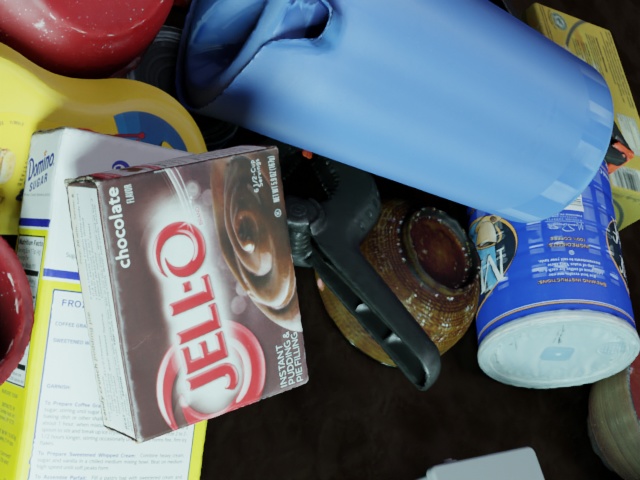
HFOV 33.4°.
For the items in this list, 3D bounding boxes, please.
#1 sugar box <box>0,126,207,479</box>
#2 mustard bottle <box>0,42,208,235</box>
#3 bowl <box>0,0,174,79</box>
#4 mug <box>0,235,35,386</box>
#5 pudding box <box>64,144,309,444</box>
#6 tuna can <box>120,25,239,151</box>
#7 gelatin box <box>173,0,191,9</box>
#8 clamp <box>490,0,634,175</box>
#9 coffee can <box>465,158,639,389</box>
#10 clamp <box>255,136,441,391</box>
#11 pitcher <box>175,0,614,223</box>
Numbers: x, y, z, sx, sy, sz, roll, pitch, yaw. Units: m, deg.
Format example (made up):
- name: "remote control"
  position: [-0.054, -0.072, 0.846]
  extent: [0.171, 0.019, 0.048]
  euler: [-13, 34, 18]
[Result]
- name: "sugar box"
  position: [-0.095, 0.043, 0.489]
  extent: [0.093, 0.048, 0.176]
  euler: [11, 83, -36]
- name: "mustard bottle"
  position: [-0.115, -0.037, 0.538]
  extent: [0.191, 0.096, 0.058]
  euler: [12, 20, -36]
- name: "bowl"
  position: [-0.124, -0.148, 0.532]
  extent: [0.161, 0.055, 0.162]
  euler: [-9, 104, -42]
- name: "mug"
  position: [-0.188, 0.036, 0.438]
  extent: [0.117, 0.082, 0.093]
  euler: [19, 54, -31]
- name: "pudding box"
  position: [-0.056, 0.021, 0.463]
  extent: [0.089, 0.039, 0.113]
  euler: [-15, 101, -37]
- name: "tuna can"
  position: [-0.089, -0.083, 0.630]
  extent: [0.086, 0.034, 0.086]
  euler: [20, 53, -29]
- name: "gelatin box"
  position: [-0.049, -0.176, 0.671]
  extent: [0.073, 0.089, 0.030]
  euler: [11, 58, -18]
- name: "clamp"
  position: [0.147, -0.102, 0.752]
  extent: [0.171, 0.039, 0.120]
  euler: [45, 53, 0]
- name: "coffee can"
  position: [0.152, 0.016, 0.720]
  extent: [0.102, 0.103, 0.140]
  euler: [20, 53, -30]
- name: "clamp"
  position: [-0.004, 0.001, 0.611]
  extent: [0.164, 0.036, 0.210]
  euler: [11, 44, 4]
- name: "pitcher"
  position: [0.045, -0.099, 0.624]
  extent: [0.242, 0.145, 0.149]
  euler: [20, 51, -28]
